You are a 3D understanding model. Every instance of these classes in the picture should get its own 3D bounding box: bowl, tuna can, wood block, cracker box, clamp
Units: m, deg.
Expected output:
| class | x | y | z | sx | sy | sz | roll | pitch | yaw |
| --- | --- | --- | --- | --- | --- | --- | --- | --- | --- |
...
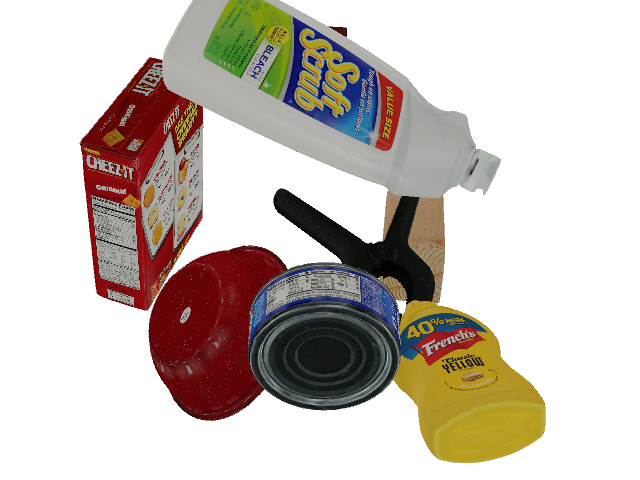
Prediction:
| class | x | y | z | sx | sy | sz | roll | pitch | yaw |
| --- | --- | --- | --- | --- | --- | --- | --- | --- | --- |
| bowl | -0.098 | 0.071 | 0.924 | 0.162 | 0.162 | 0.055 | 0 | -20 | 44 |
| tuna can | 0.002 | 0.055 | 0.593 | 0.086 | 0.086 | 0.033 | 0 | 39 | 0 |
| wood block | 0.138 | 0.005 | 1.603 | 0.091 | 0.090 | 0.206 | 4 | 25 | 4 |
| cracker box | -0.185 | -0.059 | 1.133 | 0.072 | 0.214 | 0.164 | 15 | 44 | 10 |
| clamp | 0.047 | 0.016 | 1.067 | 0.164 | 0.210 | 0.036 | -4 | -36 | -15 |

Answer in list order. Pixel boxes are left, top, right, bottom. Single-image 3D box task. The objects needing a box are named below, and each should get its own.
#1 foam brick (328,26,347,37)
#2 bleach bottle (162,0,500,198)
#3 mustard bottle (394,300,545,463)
| class | x | y | z | sx | sy | sz | roll | pitch | yaw |
| --- | --- | --- | --- | --- | --- | --- | --- | --- | --- |
| foam brick | -0.015 | -0.202 | 1.132 | 0.078 | 0.051 | 0.053 | 0 | 12 | -12 |
| bleach bottle | 0.015 | -0.106 | 0.786 | 0.251 | 0.102 | 0.068 | 25 | -20 | 5 |
| mustard bottle | 0.109 | 0.106 | 0.903 | 0.096 | 0.058 | 0.192 | -12 | 29 | -9 |
